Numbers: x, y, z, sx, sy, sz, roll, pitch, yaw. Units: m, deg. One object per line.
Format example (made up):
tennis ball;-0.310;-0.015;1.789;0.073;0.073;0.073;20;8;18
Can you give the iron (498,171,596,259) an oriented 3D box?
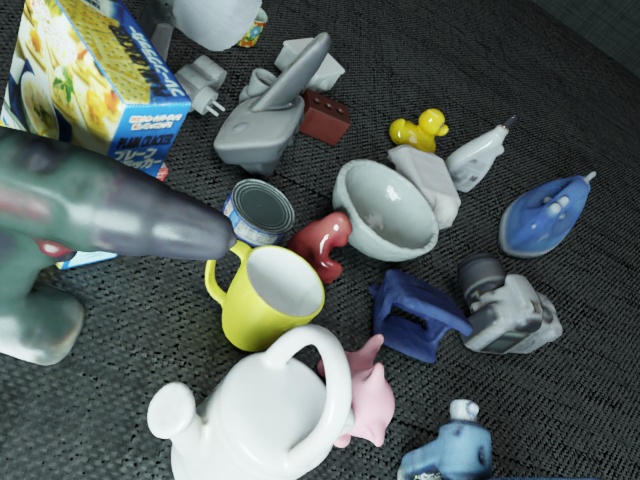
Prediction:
iron;0.427;-0.055;1.055;0.118;0.141;0.259;49;39;10

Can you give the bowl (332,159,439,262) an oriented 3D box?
bowl;0.079;-0.029;0.800;0.168;0.074;0.167;22;42;-22

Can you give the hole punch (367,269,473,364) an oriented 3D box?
hole punch;0.125;0.083;0.719;0.109;0.091;0.101;25;41;-19

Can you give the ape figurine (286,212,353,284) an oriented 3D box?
ape figurine;0.006;0.002;0.697;0.076;0.092;0.078;24;42;-19

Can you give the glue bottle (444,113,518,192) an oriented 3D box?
glue bottle;0.286;-0.158;1.012;0.078;0.173;0.037;17;44;-27

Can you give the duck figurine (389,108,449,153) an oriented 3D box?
duck figurine;0.186;-0.204;1.043;0.105;0.086;0.077;16;45;-27

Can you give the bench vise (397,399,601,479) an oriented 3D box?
bench vise;0.156;0.231;0.502;0.122;0.219;0.207;3;52;-37

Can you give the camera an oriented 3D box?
camera;0.266;0.084;0.826;0.144;0.100;0.136;10;48;-32

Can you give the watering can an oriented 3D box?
watering can;-0.043;0.140;0.446;0.173;0.193;0.101;-12;62;-45

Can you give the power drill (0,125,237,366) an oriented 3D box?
power drill;-0.203;0.007;0.429;0.230;0.208;0.075;24;41;-19

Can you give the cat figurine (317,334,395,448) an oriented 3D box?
cat figurine;0.038;0.147;0.566;0.067;0.117;0.128;34;39;-8

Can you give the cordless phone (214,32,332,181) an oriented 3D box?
cordless phone;-0.054;-0.183;0.748;0.094;0.184;0.147;29;40;-14

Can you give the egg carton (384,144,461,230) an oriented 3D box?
egg carton;0.163;-0.085;0.926;0.107;0.069;0.150;12;47;-31

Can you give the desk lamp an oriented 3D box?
desk lamp;-0.198;-0.275;0.695;0.204;0.213;0.117;0;53;-39
